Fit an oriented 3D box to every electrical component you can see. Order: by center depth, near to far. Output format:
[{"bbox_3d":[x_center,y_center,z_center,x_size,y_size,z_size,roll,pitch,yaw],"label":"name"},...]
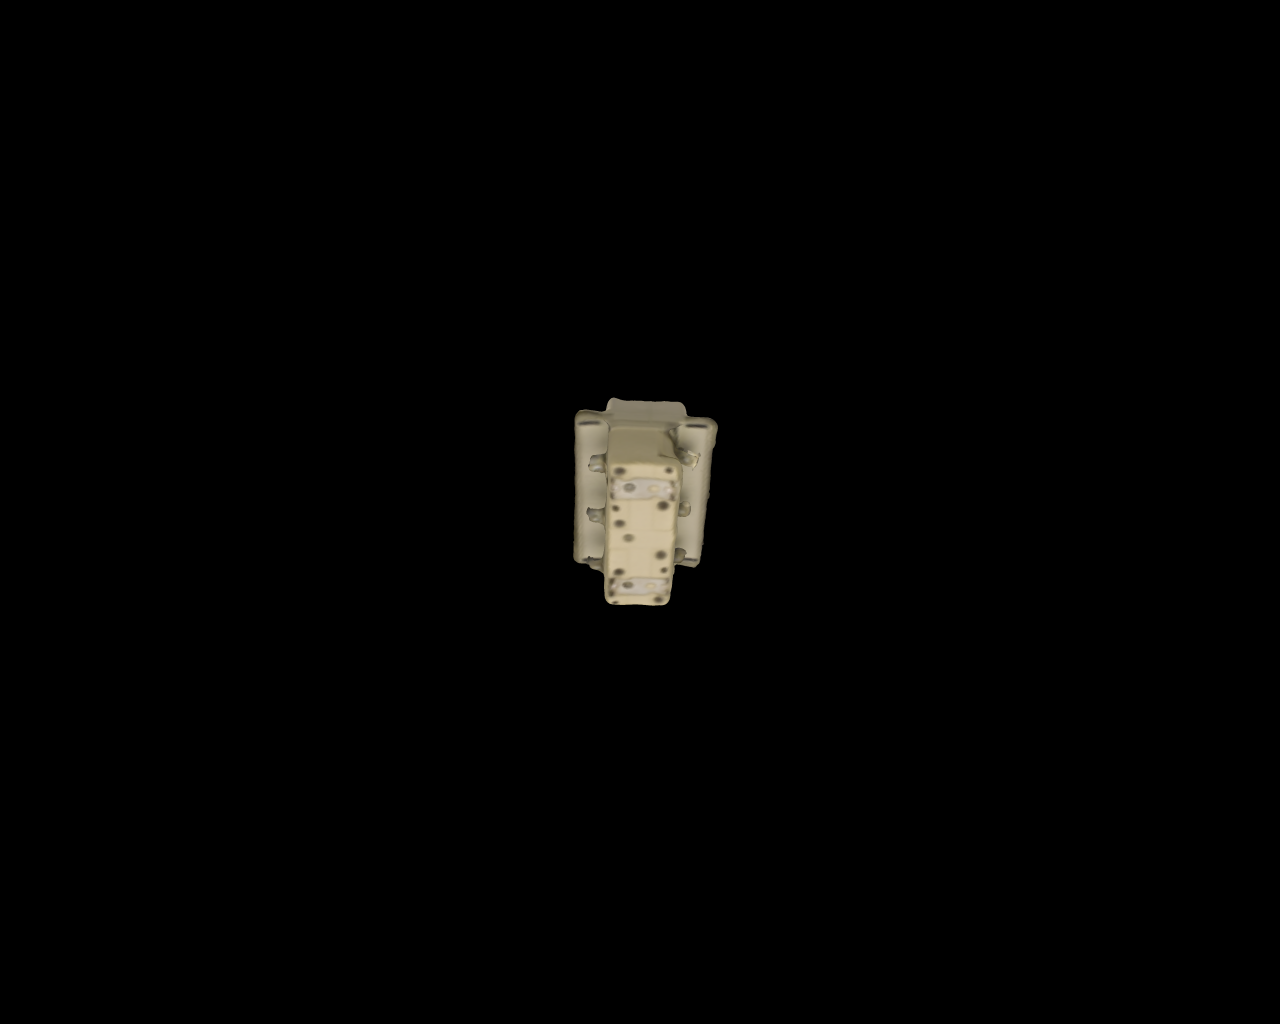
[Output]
[{"bbox_3d":[0.001,-0.003,0.650,0.079,0.121,0.063,2,43,-2],"label":"electrical component"}]
